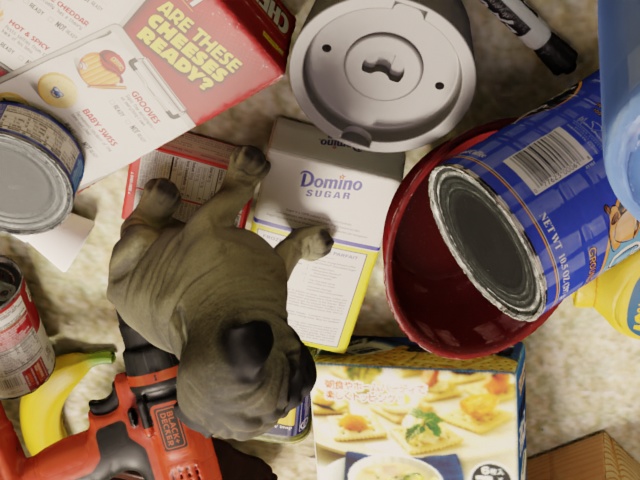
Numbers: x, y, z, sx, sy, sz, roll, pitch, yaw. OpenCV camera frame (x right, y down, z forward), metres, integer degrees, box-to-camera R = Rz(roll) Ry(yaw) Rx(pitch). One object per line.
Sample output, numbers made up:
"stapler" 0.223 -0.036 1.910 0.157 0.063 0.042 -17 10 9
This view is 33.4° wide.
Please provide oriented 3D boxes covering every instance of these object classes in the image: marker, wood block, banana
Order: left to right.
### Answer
"banana" -0.236 0.159 0.959 0.069 0.037 0.198 20 133 -5
"marker" 0.109 -0.138 0.624 0.121 0.020 0.020 38 128 -23
"wood block" 0.183 0.257 0.932 0.206 0.090 0.090 -30 121 33

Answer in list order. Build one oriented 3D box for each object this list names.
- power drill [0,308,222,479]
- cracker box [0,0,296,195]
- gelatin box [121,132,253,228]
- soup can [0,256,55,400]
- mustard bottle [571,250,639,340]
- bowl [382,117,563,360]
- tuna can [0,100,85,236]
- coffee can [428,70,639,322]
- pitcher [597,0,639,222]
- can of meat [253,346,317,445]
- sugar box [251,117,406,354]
"power drill" -0.183 0.132 0.821 0.187 0.057 0.184 -16 92 4
"cracker box" -0.147 -0.127 0.651 0.214 0.072 0.164 -26 125 29
"gelatin box" -0.090 -0.038 0.750 0.089 0.030 0.073 15 132 -3
"soup can" -0.259 0.072 0.860 0.068 0.068 0.102 1 133 10
"mustard bottle" 0.251 0.029 0.727 0.192 0.058 0.096 3 133 9
"bowl" 0.098 -0.007 0.694 0.161 0.055 0.162 -11 114 -25
"tuna can" -0.191 -0.044 0.661 0.086 0.033 0.086 5 136 4
"coffee can" 0.149 -0.032 0.614 0.140 0.103 0.103 -31 131 -14
"pitcher" 0.176 -0.121 0.472 0.149 0.242 0.145 4 139 13
"can of meat" -0.054 0.114 0.868 0.102 0.057 0.084 8 132 3
"sugar box" -0.005 0.001 0.760 0.093 0.048 0.176 14 130 -3
